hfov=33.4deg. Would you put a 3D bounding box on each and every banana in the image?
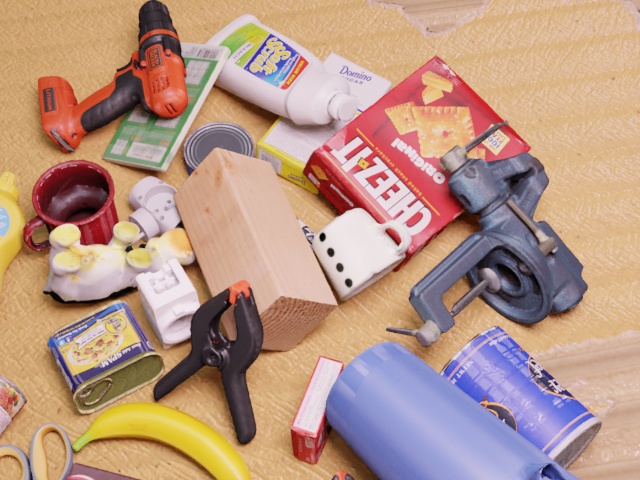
[{"bbox_3d":[-0.152,0.209,1.097,0.198,0.037,0.069,13,80,11],"label":"banana"}]

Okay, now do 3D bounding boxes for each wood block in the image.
[{"bbox_3d":[-0.075,0.011,1.173,0.090,0.090,0.206,11,43,-45],"label":"wood block"}]

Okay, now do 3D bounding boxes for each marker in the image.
[{"bbox_3d":[-0.008,0.001,1.239,0.020,0.020,0.121,-37,63,-21],"label":"marker"}]

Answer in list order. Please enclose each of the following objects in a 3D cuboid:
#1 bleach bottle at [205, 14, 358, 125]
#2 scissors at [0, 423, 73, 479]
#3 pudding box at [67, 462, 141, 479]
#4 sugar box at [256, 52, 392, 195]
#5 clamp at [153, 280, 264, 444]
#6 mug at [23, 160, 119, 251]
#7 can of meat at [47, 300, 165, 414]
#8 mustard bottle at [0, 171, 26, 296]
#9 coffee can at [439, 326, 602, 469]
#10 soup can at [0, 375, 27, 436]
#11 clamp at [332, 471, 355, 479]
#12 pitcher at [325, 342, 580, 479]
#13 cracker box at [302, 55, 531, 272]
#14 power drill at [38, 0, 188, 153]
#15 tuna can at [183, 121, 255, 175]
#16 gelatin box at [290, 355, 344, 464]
[{"bbox_3d":[-0.040,-0.199,1.293,0.102,0.068,0.251,-40,43,-18],"label":"bleach bottle"},{"bbox_3d":[-0.289,0.278,1.063,0.096,0.016,0.202,-4,57,0],"label":"scissors"},{"bbox_3d":[-0.203,0.276,1.040,0.113,0.039,0.090,15,56,-1],"label":"pudding box"},{"bbox_3d":[0.006,-0.146,1.320,0.093,0.048,0.176,30,59,14],"label":"sugar box"},{"bbox_3d":[-0.095,0.126,1.093,0.120,0.172,0.039,29,26,6],"label":"clamp"},{"bbox_3d":[-0.285,-0.025,1.223,0.117,0.081,0.093,-35,63,-21],"label":"mug"},{"bbox_3d":[-0.230,0.123,1.140,0.102,0.057,0.084,-27,58,-17],"label":"can of meat"},{"bbox_3d":[-0.390,0.001,1.221,0.096,0.058,0.191,6,57,13],"label":"mustard bottle"},{"bbox_3d":[0.196,0.170,1.074,0.102,0.103,0.140,-35,63,-20],"label":"coffee can"},{"bbox_3d":[-0.358,0.188,1.092,0.068,0.068,0.102,23,60,15],"label":"soup can"},{"bbox_3d":[0.048,0.323,1.016,0.164,0.036,0.210,-2,56,-1],"label":"clamp"},{"bbox_3d":[0.117,0.214,1.005,0.243,0.144,0.149,40,93,34],"label":"pitcher"},{"bbox_3d":[0.114,-0.094,1.246,0.213,0.072,0.164,-40,81,-23],"label":"cracker box"},{"bbox_3d":[-0.255,-0.201,1.318,0.188,0.057,0.184,-24,53,12],"label":"power drill"},{"bbox_3d":[-0.122,-0.102,1.300,0.086,0.034,0.086,0,56,1],"label":"tuna can"},{"bbox_3d":[-0.001,0.175,1.092,0.030,0.073,0.089,16,58,11],"label":"gelatin box"}]
